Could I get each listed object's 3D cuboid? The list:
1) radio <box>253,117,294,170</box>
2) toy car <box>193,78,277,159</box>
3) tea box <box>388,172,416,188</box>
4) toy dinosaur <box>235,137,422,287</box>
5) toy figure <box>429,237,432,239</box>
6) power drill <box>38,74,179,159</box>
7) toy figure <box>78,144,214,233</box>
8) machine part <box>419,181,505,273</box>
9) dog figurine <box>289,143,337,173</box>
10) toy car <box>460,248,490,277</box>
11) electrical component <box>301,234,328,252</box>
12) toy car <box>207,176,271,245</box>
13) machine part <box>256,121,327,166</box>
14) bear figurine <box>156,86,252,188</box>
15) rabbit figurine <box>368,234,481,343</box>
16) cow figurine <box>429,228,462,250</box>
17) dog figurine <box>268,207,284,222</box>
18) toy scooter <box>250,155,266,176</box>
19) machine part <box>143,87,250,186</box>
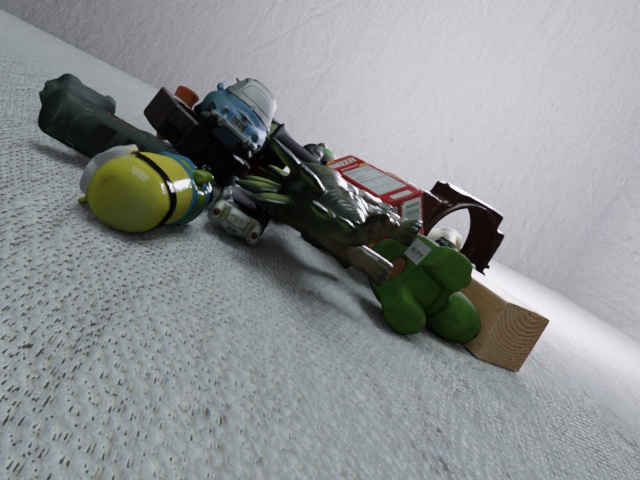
[{"bbox_3d":[-0.113,-0.207,1.021,0.131,0.073,0.230,44,5,-19],"label":"radio"},{"bbox_3d":[-0.114,-0.186,0.782,0.109,0.103,0.162,41,2,-18],"label":"toy car"},{"bbox_3d":[0.148,-0.069,1.246,0.068,0.169,0.098,26,8,-4],"label":"tea box"},{"bbox_3d":[-0.006,-0.053,0.702,0.198,0.105,0.472,35,-2,-15],"label":"toy dinosaur"},{"bbox_3d":[0.136,0.006,0.962,0.058,0.064,0.155,10,-1,-27],"label":"toy figure"},{"bbox_3d":[-0.284,-0.141,0.741,0.207,0.086,0.232,44,11,37],"label":"power drill"},{"bbox_3d":[-0.167,-0.052,0.561,0.089,0.082,0.180,28,7,14],"label":"toy figure"},{"bbox_3d":[0.247,0.002,1.052,0.201,0.201,0.087,22,13,-32],"label":"machine part"},{"bbox_3d":[0.041,-0.111,1.190,0.219,0.191,0.108,15,-4,28],"label":"dog figurine"},{"bbox_3d":[0.328,0.070,1.253,0.053,0.089,0.202,21,10,-11],"label":"toy car"},{"bbox_3d":[-0.002,-0.003,0.928,0.094,0.021,0.063,36,13,39],"label":"electrical component"},{"bbox_3d":[-0.109,-0.040,0.738,0.073,0.056,0.202,33,9,-11],"label":"toy car"},{"bbox_3d":[-0.055,-0.147,0.886,0.139,0.084,0.039,31,-29,1],"label":"machine part"},{"bbox_3d":[-0.196,-0.175,0.991,0.196,0.132,0.120,23,-17,7],"label":"bear figurine"},{"bbox_3d":[0.138,0.079,0.716,0.170,0.121,0.159,43,-6,-30],"label":"rabbit figurine"},{"bbox_3d":[0.242,0.000,1.287,0.195,0.085,0.127,5,27,28],"label":"cow figurine"},{"bbox_3d":[-0.022,-0.059,1.007,0.172,0.121,0.191,23,24,-7],"label":"dog figurine"},{"bbox_3d":[-0.135,-0.139,1.126,0.135,0.075,0.184,31,13,22],"label":"toy scooter"},{"bbox_3d":[-0.190,-0.154,0.825,0.179,0.056,0.179,43,3,-3],"label":"machine part"}]
